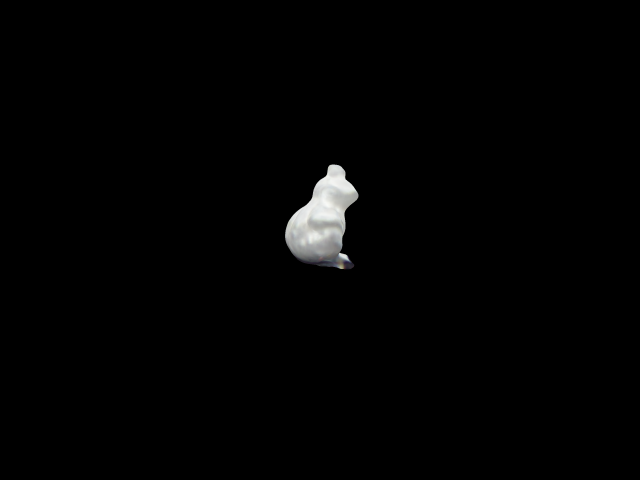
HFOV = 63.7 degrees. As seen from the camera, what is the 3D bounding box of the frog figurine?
[{"bbox_3d":[0.003,-0.043,0.850,0.123,0.157,0.139,0,17,0],"label":"frog figurine"}]
